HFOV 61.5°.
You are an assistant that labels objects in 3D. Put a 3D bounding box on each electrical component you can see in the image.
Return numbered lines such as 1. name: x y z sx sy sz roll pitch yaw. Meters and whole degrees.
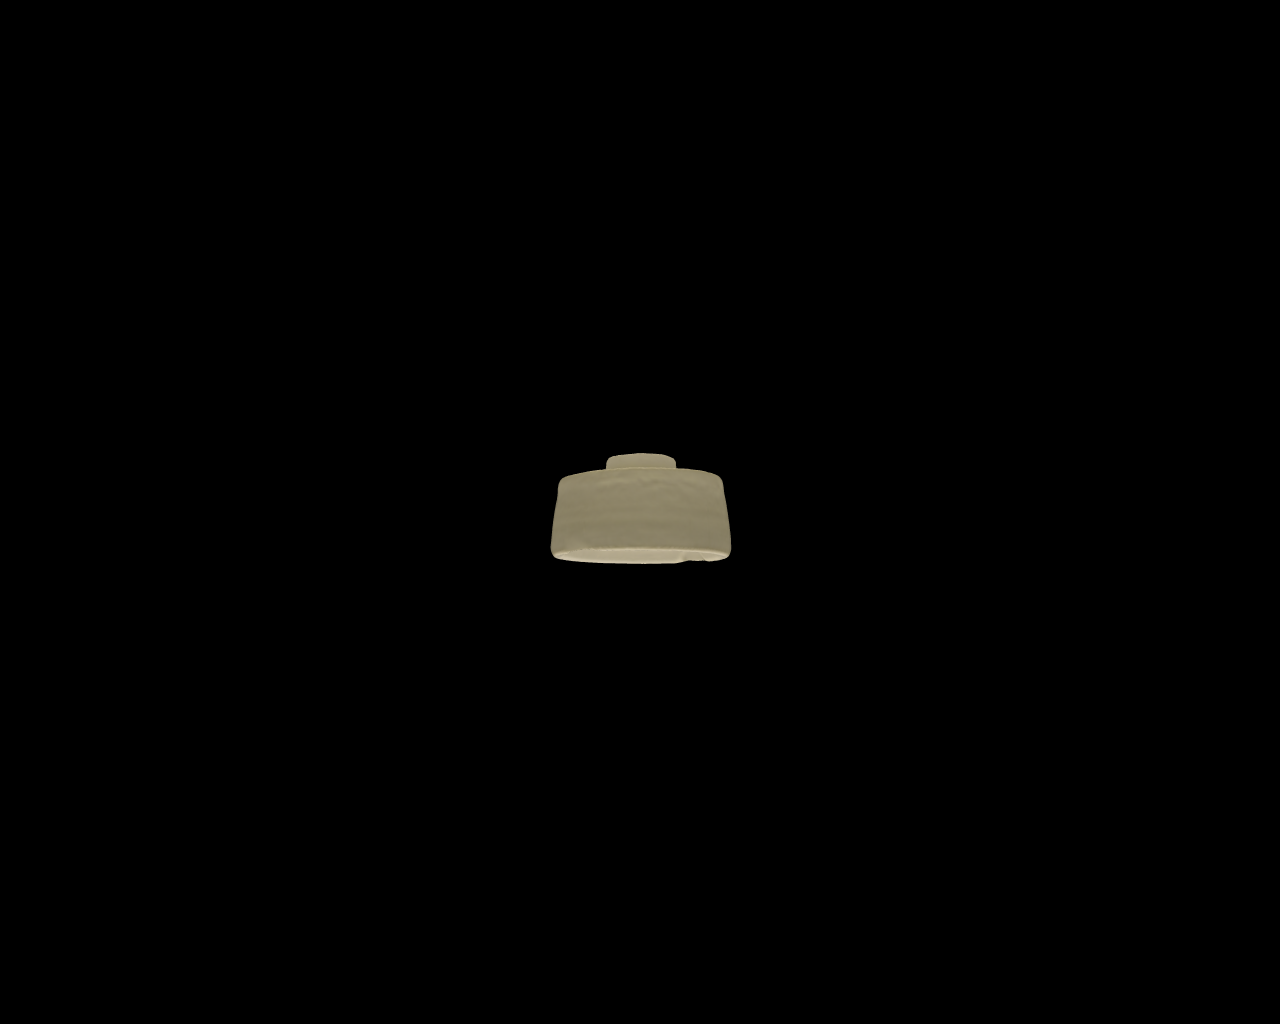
1. electrical component: 0.001 -0.003 0.650 0.108 0.060 0.108 0 -7 0
